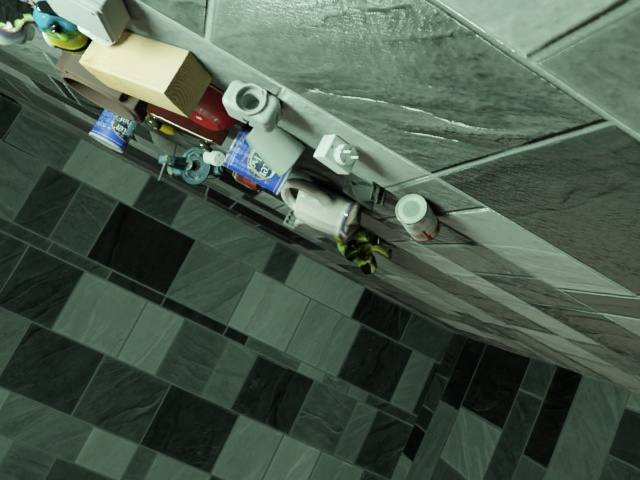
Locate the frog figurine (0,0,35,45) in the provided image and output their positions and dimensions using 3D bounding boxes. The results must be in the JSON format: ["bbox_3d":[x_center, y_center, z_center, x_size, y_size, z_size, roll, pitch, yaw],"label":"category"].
[{"bbox_3d":[-0.657,-0.452,1.048,0.159,0.123,0.137,2,176,44],"label":"frog figurine"}]

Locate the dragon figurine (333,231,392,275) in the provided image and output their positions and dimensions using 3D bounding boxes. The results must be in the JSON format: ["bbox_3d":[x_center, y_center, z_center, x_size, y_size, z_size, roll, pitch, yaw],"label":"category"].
[{"bbox_3d":[0.081,-0.006,1.682,0.404,0.123,0.245,42,173,-32],"label":"dragon figurine"}]

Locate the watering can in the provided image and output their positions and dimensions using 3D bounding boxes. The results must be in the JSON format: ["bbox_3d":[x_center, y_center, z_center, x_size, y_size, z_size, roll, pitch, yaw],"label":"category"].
[{"bbox_3d":[0.004,-0.070,1.381,0.225,0.105,0.342,25,165,10],"label":"watering can"}]
